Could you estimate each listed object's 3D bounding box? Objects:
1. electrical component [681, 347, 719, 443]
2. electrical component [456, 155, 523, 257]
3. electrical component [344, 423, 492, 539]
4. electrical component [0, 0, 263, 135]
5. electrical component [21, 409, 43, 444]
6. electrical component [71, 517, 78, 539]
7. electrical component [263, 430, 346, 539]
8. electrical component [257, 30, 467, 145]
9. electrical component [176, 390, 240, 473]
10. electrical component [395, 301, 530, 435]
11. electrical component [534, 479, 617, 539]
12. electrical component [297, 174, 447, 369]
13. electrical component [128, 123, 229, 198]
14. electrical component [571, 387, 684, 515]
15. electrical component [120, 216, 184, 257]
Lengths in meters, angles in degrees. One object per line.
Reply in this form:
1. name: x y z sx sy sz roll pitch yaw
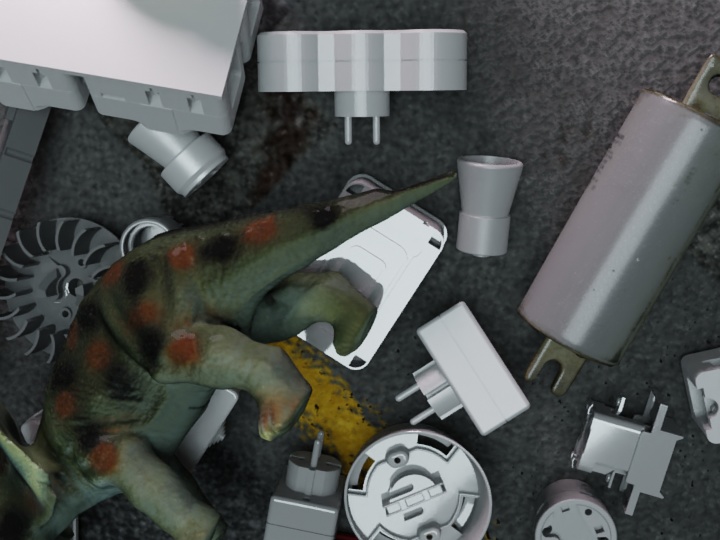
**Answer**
1. electrical component: 0.268 0.076 0.720 0.089 0.055 0.050 -13 98 7
2. electrical component: 0.085 -0.042 0.724 0.044 0.044 0.065 5 105 4
3. electrical component: 0.038 0.155 0.748 0.099 0.064 0.099 0 94 -1
4. electrical component: -0.165 -0.156 0.691 0.186 0.060 0.105 10 69 3
5. electrical component: -0.217 0.130 0.783 0.035 0.035 0.061 -31 98 9
6. electrical component: -0.250 0.210 0.787 0.078 0.057 0.113 3 100 4
7. electrical component: -0.035 0.151 0.754 0.047 0.065 0.076 11 101 3
8. electrical component: 0.001 -0.120 0.711 0.138 0.052 0.073 0 100 5
9. electrical component: -0.140 0.094 0.762 0.100 0.048 0.099 33 101 -1
10. electrical component: 0.061 0.076 0.732 0.076 0.047 0.083 -33 83 3
11. electrical component: 0.149 0.178 0.752 0.055 0.047 0.055 1 100 5
12. electrical component: 0.000 0.000 0.730 0.078 0.057 0.113 32 101 -1
13. electrical component: -0.123 -0.083 0.732 0.045 0.045 0.055 -42 94 10
14. electrical component: 0.183 0.121 0.743 0.064 0.042 0.081 15 100 5
15. electrical component: -0.140 -0.018 0.744 0.040 0.046 0.040 1 100 5
